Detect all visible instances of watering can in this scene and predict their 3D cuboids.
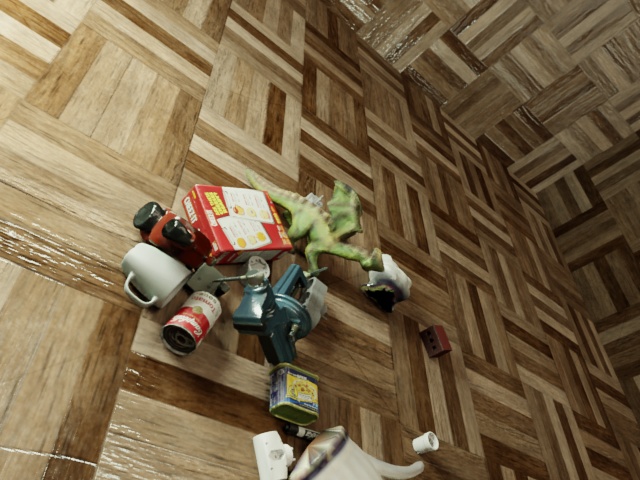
[{"bbox_3d":[0.073,0.445,0.948,0.226,0.102,0.351,52,30,9],"label":"watering can"}]

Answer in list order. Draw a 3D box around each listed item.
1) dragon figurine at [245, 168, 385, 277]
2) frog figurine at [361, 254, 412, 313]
[{"bbox_3d":[0.004,-0.063,1.246,0.409,0.239,0.124,50,37,-6],"label":"dragon figurine"},{"bbox_3d":[0.192,0.098,1.424,0.137,0.120,0.163,27,48,-3],"label":"frog figurine"}]
